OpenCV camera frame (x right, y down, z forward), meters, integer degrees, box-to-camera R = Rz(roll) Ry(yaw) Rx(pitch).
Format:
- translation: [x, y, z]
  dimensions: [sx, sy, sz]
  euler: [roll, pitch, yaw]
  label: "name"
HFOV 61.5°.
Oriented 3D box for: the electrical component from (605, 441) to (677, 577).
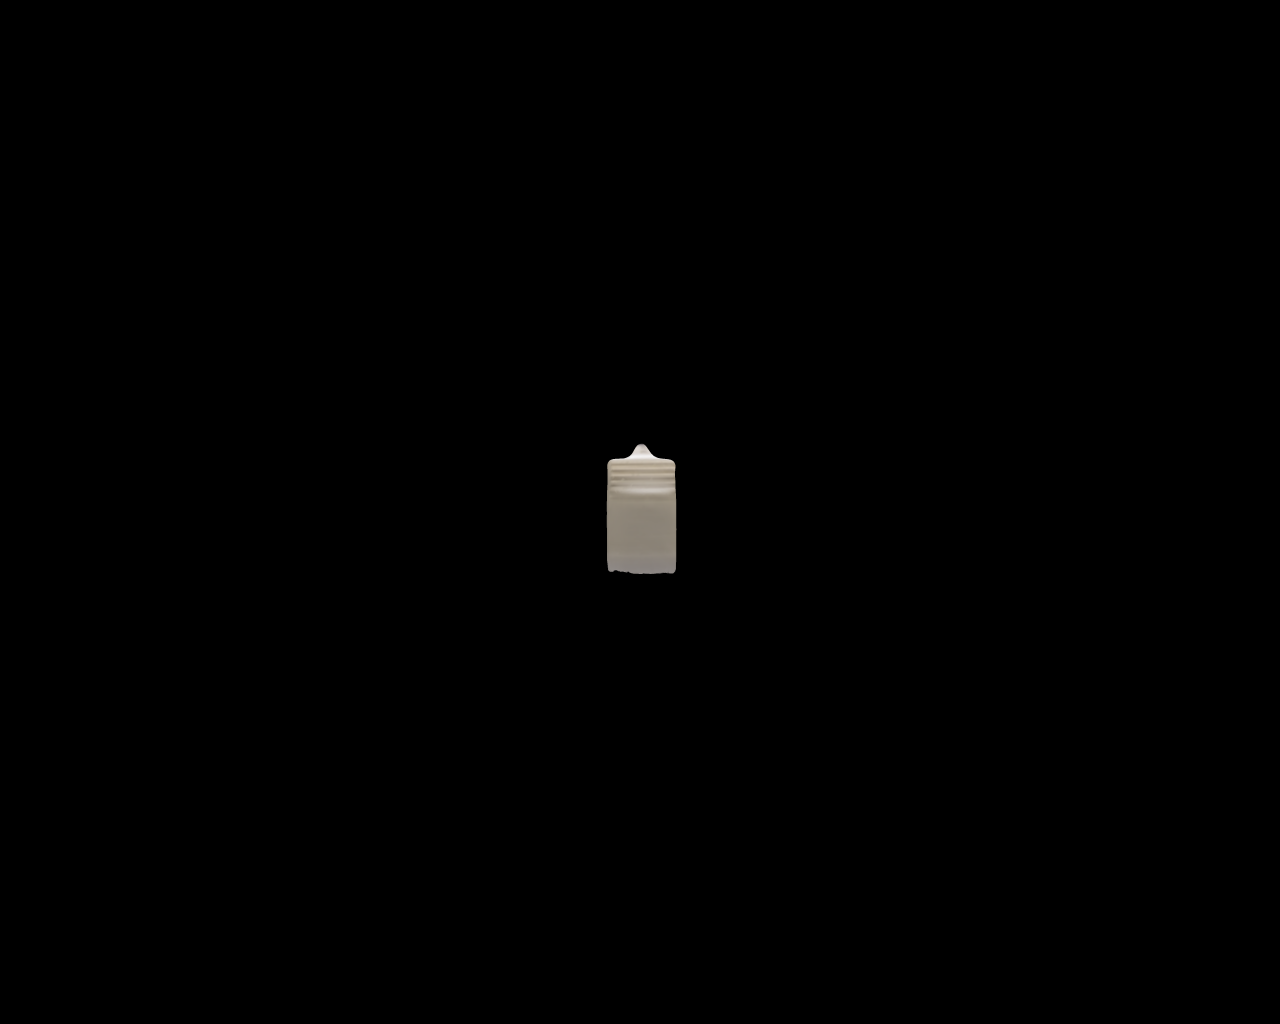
- translation: [0.001, -0.003, 0.650]
  dimensions: [0.043, 0.081, 0.043]
  euler: [0, 0, 0]
  label: "electrical component"
